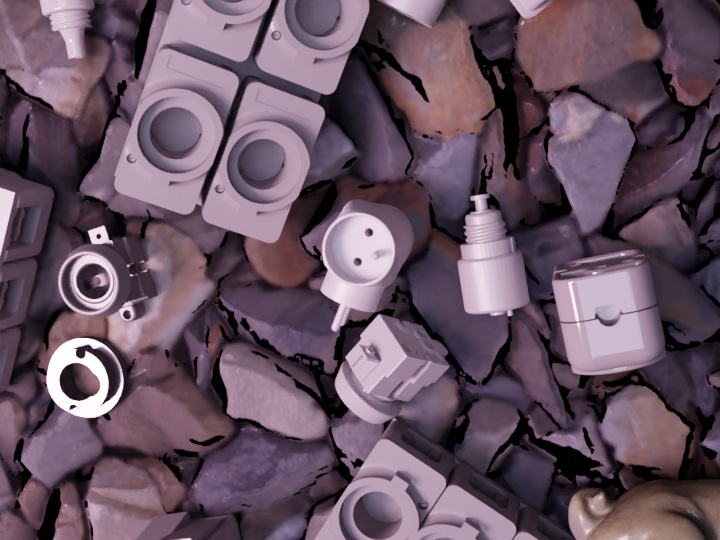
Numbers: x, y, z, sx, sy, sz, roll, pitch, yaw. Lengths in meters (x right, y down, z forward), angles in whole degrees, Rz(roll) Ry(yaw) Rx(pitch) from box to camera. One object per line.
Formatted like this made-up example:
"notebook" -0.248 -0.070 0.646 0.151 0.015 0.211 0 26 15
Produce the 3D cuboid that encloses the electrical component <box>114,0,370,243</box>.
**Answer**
"electrical component" -0.069 -0.121 0.650 0.105 0.060 0.186 19 101 -14

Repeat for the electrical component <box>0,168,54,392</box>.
"electrical component" -0.272 0.005 0.724 0.089 0.062 0.150 18 100 9

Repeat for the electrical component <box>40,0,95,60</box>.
"electrical component" -0.190 -0.169 0.700 0.035 0.035 0.061 -7 98 12

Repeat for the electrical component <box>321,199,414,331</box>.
"electrical component" 0.000 0.000 0.660 0.043 0.077 0.079 23 101 7

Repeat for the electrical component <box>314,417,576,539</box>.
"electrical component" 0.057 0.176 0.678 0.150 0.062 0.089 33 102 6

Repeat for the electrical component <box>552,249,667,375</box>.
"electrical component" 0.145 0.025 0.625 0.054 0.095 0.059 -12 94 13

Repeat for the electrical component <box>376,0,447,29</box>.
"electrical component" 0.043 -0.192 0.646 0.043 0.043 0.081 28 101 7

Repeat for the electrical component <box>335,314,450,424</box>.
"electrical component" 0.017 0.063 0.677 0.055 0.066 0.048 -49 51 20

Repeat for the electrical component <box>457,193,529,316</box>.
"electrical component" 0.080 -0.008 0.662 0.040 0.040 0.078 -8 95 12

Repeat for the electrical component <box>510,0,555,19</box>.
"electrical component" 0.108 -0.207 0.609 0.100 0.048 0.099 -39 94 -11

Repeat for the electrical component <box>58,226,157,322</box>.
"electrical component" -0.166 0.005 0.706 0.048 0.055 0.066 -17 93 13

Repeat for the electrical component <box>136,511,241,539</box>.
"electrical component" -0.119 0.198 0.699 0.062 0.096 0.061 -10 94 12
